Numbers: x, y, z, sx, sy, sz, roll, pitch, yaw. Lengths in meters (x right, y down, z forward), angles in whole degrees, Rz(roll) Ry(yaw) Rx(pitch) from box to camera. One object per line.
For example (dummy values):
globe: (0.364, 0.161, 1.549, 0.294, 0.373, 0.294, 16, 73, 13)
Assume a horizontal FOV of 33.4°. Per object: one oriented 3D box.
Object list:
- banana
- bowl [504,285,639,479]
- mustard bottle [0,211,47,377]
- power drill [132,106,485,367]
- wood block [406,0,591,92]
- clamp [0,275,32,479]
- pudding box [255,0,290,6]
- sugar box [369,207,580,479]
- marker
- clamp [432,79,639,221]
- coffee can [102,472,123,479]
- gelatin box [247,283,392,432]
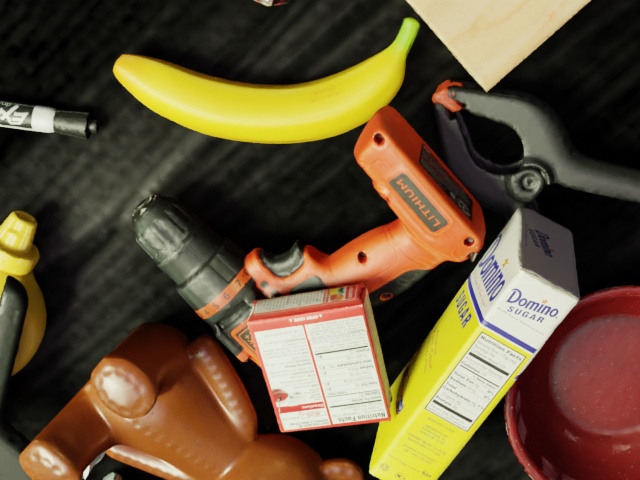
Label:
banana: (-0.031, -0.095, 0.682, 0.198, 0.037, 0.069, -6, 96, 5)
bowl: (0.201, 0.100, 0.707, 0.162, 0.055, 0.162, 1, 105, 3)
mustard bottle: (-0.242, 0.064, 0.727, 0.096, 0.058, 0.192, 30, 104, -6)
power drill: (-0.004, 0.001, 0.682, 0.188, 0.057, 0.184, -39, 106, 24)
wood block: (0.144, -0.192, 0.615, 0.206, 0.090, 0.090, -41, 98, 13)
clamp: (-0.231, 0.128, 0.700, 0.164, 0.036, 0.210, -24, 112, 3)
pudding box: (-0.015, -0.194, 0.625, 0.039, 0.090, 0.113, 25, 105, -2)
sugar box: (0.094, 0.070, 0.670, 0.048, 0.093, 0.176, 27, 117, -3)
marker: (-0.206, -0.083, 0.705, 0.121, 0.020, 0.020, 8, 105, 2)
clamp: (0.146, -0.044, 0.680, 0.120, 0.039, 0.171, -37, 102, 16)
coffee can: (-0.125, 0.247, 0.744, 0.140, 0.102, 0.103, 43, 103, -8)
gelatin box: (0.002, 0.075, 0.669, 0.073, 0.030, 0.089, -9, 116, 12)
